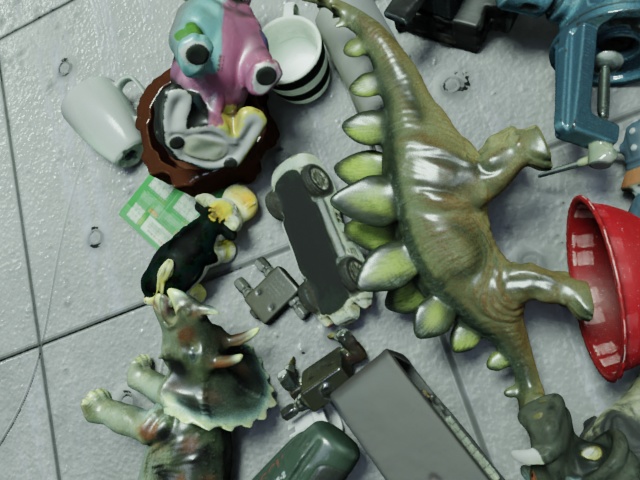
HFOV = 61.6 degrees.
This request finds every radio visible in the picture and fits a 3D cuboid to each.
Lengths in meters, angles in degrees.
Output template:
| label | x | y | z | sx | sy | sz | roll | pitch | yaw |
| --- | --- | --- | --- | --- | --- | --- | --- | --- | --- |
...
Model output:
| label | x | y | z | sx | sy | sz | roll | pitch | yaw |
| --- | --- | --- | --- | --- | --- | --- | --- | --- | --- |
| radio | 0.114 | 0.210 | 0.482 | 0.073 | 0.131 | 0.230 | -39 | 70 | 5 |

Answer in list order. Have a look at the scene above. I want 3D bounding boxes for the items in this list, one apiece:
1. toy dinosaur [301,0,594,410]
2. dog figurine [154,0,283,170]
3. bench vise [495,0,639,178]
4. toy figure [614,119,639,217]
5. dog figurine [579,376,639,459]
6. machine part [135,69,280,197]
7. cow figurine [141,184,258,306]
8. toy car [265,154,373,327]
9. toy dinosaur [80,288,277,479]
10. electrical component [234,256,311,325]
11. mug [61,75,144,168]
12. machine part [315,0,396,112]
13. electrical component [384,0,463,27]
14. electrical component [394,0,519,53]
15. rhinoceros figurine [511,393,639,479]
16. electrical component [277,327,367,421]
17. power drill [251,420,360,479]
| label | x | y | z | sx | sy | sz | roll | pitch | yaw |
| --- | --- | --- | --- | --- | --- | --- | --- | --- | --- |
| toy dinosaur | 0.112 | -0.044 | 0.509 | 0.199 | 0.105 | 0.471 | -18 | 81 | 7 |
| dog figurine | -0.120 | -0.209 | 0.587 | 0.191 | 0.108 | 0.219 | -60 | 35 | 39 |
| bench vise | 0.252 | -0.186 | 0.514 | 0.223 | 0.129 | 0.240 | 14 | 74 | -16 |
| toy figure | 0.319 | -0.039 | 0.514 | 0.064 | 0.057 | 0.154 | -7 | 79 | 38 |
| dog figurine | 0.342 | 0.153 | 0.456 | 0.173 | 0.121 | 0.190 | 29 | 102 | 23 |
| machine part | -0.139 | -0.140 | 0.660 | 0.179 | 0.056 | 0.179 | -3 | 76 | 13 |
| cow figurine | -0.140 | 0.003 | 0.618 | 0.068 | 0.098 | 0.167 | 36 | 93 | 8 |
| toy car | -0.001 | -0.002 | 0.600 | 0.073 | 0.056 | 0.202 | -32 | 71 | 31 |
| toy dinosaur | -0.159 | 0.252 | 0.569 | 0.192 | 0.131 | 0.404 | 7 | 86 | 18 |
| electrical component | -0.055 | 0.066 | 0.623 | 0.063 | 0.021 | 0.094 | -46 | 70 | 3 |
| mug | -0.267 | -0.156 | 0.711 | 0.109 | 0.080 | 0.107 | -38 | 80 | 1 |
| machine part | 0.061 | -0.200 | 0.619 | 0.079 | 0.079 | 0.243 | -27 | 70 | 9 |
| electrical component | 0.117 | -0.272 | 0.572 | 0.075 | 0.047 | 0.119 | 29 | 88 | 21 |
| electrical component | 0.165 | -0.285 | 0.617 | 0.134 | 0.058 | 0.115 | 25 | 88 | 20 |
| rhinoceros figurine | 0.222 | 0.206 | 0.428 | 0.112 | 0.073 | 0.190 | -16 | 108 | 45 |
| electrical component | 0.000 | 0.138 | 0.569 | 0.102 | 0.078 | 0.045 | -35 | 95 | 12 |
| power drill | -0.020 | 0.296 | 0.473 | 0.232 | 0.086 | 0.207 | -54 | 30 | -3 |
